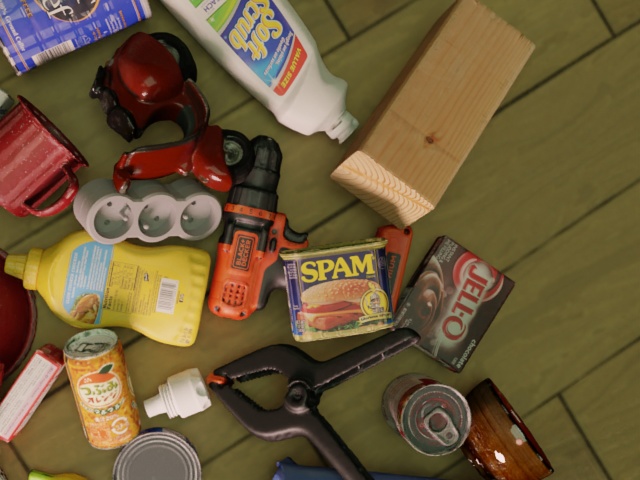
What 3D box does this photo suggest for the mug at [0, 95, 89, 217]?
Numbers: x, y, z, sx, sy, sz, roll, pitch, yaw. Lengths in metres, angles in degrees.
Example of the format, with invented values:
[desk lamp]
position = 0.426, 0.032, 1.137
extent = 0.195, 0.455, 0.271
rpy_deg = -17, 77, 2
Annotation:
[mug]
position = -0.273, -0.068, 1.004
extent = 0.081, 0.093, 0.117
rpy_deg = -44, 67, -1

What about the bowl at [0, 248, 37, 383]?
[bowl]
position = -0.355, 0.074, 1.014
extent = 0.162, 0.055, 0.162
rpy_deg = 0, 89, -7

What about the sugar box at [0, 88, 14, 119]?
[sugar box]
position = -0.384, -0.094, 1.016
extent = 0.093, 0.048, 0.176
rpy_deg = 36, 86, -6

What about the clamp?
[clamp]
position = -0.012, 0.161, 1.017
extent = 0.210, 0.036, 0.164
rpy_deg = 0, 72, 22

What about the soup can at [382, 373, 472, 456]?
[soup can]
position = 0.102, 0.169, 1.050
extent = 0.068, 0.102, 0.068
rpy_deg = 0, 89, -8

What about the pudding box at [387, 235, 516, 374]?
[pudding box]
position = 0.131, 0.065, 1.087
extent = 0.090, 0.039, 0.113
rpy_deg = 33, 85, -6

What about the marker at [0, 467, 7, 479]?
[marker]
position = -0.318, 0.226, 1.036
extent = 0.020, 0.020, 0.121
rpy_deg = -30, 93, -7

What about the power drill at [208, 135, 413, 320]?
[power drill]
position = -0.007, 0.001, 1.062
extent = 0.187, 0.057, 0.184
rpy_deg = 13, 90, -5

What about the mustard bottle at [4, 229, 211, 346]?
[mustard bottle]
position = -0.207, 0.040, 1.032
extent = 0.191, 0.058, 0.096
rpy_deg = 11, 94, -8

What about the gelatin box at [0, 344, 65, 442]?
[gelatin box]
position = -0.277, 0.143, 1.014
extent = 0.030, 0.073, 0.089
rpy_deg = 34, 86, -5

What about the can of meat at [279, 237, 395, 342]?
[can of meat]
position = 0.017, 0.046, 1.007
extent = 0.102, 0.057, 0.084
rpy_deg = -8, 94, -5

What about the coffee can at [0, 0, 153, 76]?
[coffee can]
position = -0.243, -0.230, 1.008
extent = 0.140, 0.103, 0.103
rpy_deg = -26, 93, -7

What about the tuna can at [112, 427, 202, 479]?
[tuna can]
position = -0.160, 0.229, 1.049
extent = 0.086, 0.034, 0.086
rpy_deg = 0, 90, -8

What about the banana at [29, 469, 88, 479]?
[banana]
position = -0.223, 0.310, 1.041
extent = 0.070, 0.037, 0.198
rpy_deg = -15, 90, 11

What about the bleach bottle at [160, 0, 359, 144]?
[bleach bottle]
position = -0.053, -0.200, 1.055
extent = 0.251, 0.068, 0.102
rpy_deg = 45, 85, -7

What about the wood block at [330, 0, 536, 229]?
[wood block]
position = 0.110, -0.126, 1.035
extent = 0.091, 0.090, 0.206
rpy_deg = 37, 69, -6

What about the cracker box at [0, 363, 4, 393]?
[cracker box]
position = -0.407, 0.168, 0.957
extent = 0.214, 0.072, 0.164
rpy_deg = 13, 99, 10

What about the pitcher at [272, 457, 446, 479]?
[pitcher]
position = 0.068, 0.296, 1.028
extent = 0.242, 0.145, 0.149
rpy_deg = 5, 86, -11
